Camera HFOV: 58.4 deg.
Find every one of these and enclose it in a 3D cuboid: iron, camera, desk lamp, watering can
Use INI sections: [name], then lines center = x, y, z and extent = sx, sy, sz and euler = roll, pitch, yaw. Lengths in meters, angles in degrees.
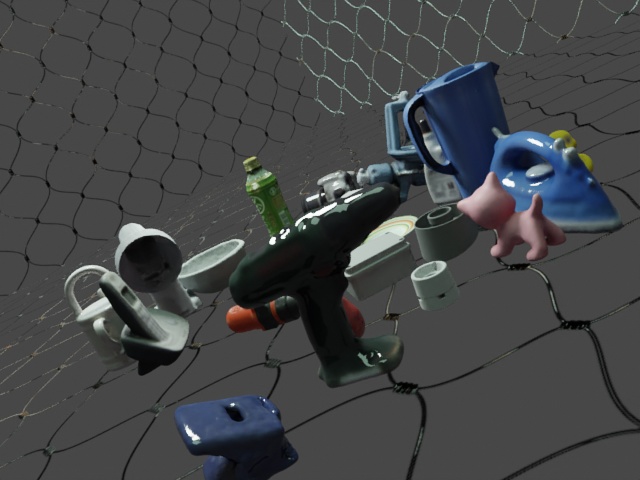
[iron]
center = 0.333, -0.099, 0.841
extent = 0.119, 0.141, 0.258
euler = -27, 16, -7
[camera]
center = 0.025, -0.111, 1.409
extent = 0.136, 0.101, 0.143
euler = -19, 17, 18
[desk lamp]
center = -0.332, 0.068, 1.152
extent = 0.118, 0.214, 0.202
euler = -30, 17, -18
[watering can]
center = -0.402, 0.137, 1.071
extent = 0.101, 0.194, 0.172
euler = -33, 18, -27

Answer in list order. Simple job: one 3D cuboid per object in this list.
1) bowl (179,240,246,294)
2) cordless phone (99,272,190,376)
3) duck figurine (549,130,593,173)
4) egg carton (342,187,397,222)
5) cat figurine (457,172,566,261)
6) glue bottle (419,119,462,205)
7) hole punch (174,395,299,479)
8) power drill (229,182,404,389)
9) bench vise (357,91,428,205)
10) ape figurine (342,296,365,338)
[bowl]
center = -0.227, 0.069, 1.251
extent = 0.167, 0.075, 0.167
euler = -23, 16, 7
[cordless phone]
center = -0.307, 0.123, 0.992
extent = 0.094, 0.185, 0.147
euler = -25, 16, -1
[duck figurine]
center = 0.415, -0.147, 0.975
extent = 0.077, 0.086, 0.105
euler = -17, 18, 25
[egg carton]
center = 0.090, -0.066, 1.225
extent = 0.149, 0.069, 0.107
euler = -10, 21, 41
[cat figurine]
center = 0.260, -0.037, 0.795
extent = 0.067, 0.118, 0.127
euler = -33, 18, -28
[glue bottle]
center = 0.230, -0.154, 1.113
extent = 0.077, 0.173, 0.037
euler = -6, 25, 49
[hole punch]
center = -0.089, 0.200, 0.596
extent = 0.101, 0.091, 0.108
euler = -30, 17, -18
[power drill]
center = 0.018, 0.060, 0.671
extent = 0.229, 0.209, 0.075
euler = -20, 17, 16
[bench vise]
center = 0.174, -0.197, 1.248
extent = 0.208, 0.220, 0.121
euler = -31, 17, -22
[ape figurine]
center = 0.014, 0.098, 0.769
extent = 0.076, 0.092, 0.078
euler = -15, 19, 30
